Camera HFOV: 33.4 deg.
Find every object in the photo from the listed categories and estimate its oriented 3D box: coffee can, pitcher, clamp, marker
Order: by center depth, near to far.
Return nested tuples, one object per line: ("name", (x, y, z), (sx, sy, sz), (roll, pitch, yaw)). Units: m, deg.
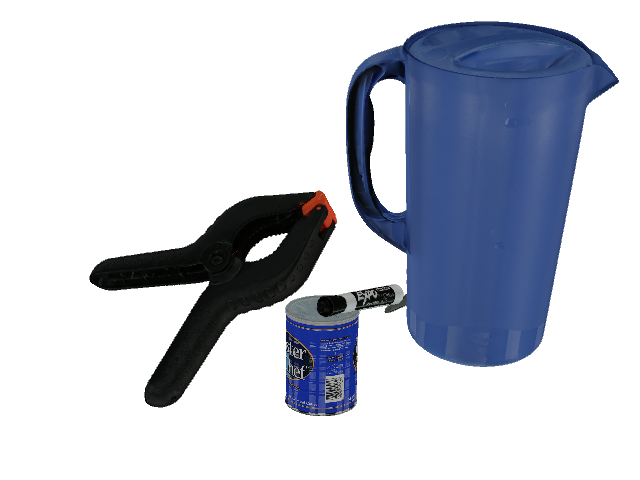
("clamp", (-0.063, 0.031, 0.693), (0.171, 0.120, 0.039), (-27, -29, 6))
("pitcher", (0.112, -0.033, 0.792), (0.144, 0.243, 0.149), (-21, 34, -36))
("marker", (0.036, 0.054, 0.962), (0.020, 0.020, 0.120), (0, 3, 36))
("coffee can", (0.002, 0.159, 1.487), (0.103, 0.140, 0.103), (1, 17, 0))

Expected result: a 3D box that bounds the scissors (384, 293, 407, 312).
("scissors", (0.126, 0.038, 1.259), (0.201, 0.016, 0.096), (-11, 40, -36))
